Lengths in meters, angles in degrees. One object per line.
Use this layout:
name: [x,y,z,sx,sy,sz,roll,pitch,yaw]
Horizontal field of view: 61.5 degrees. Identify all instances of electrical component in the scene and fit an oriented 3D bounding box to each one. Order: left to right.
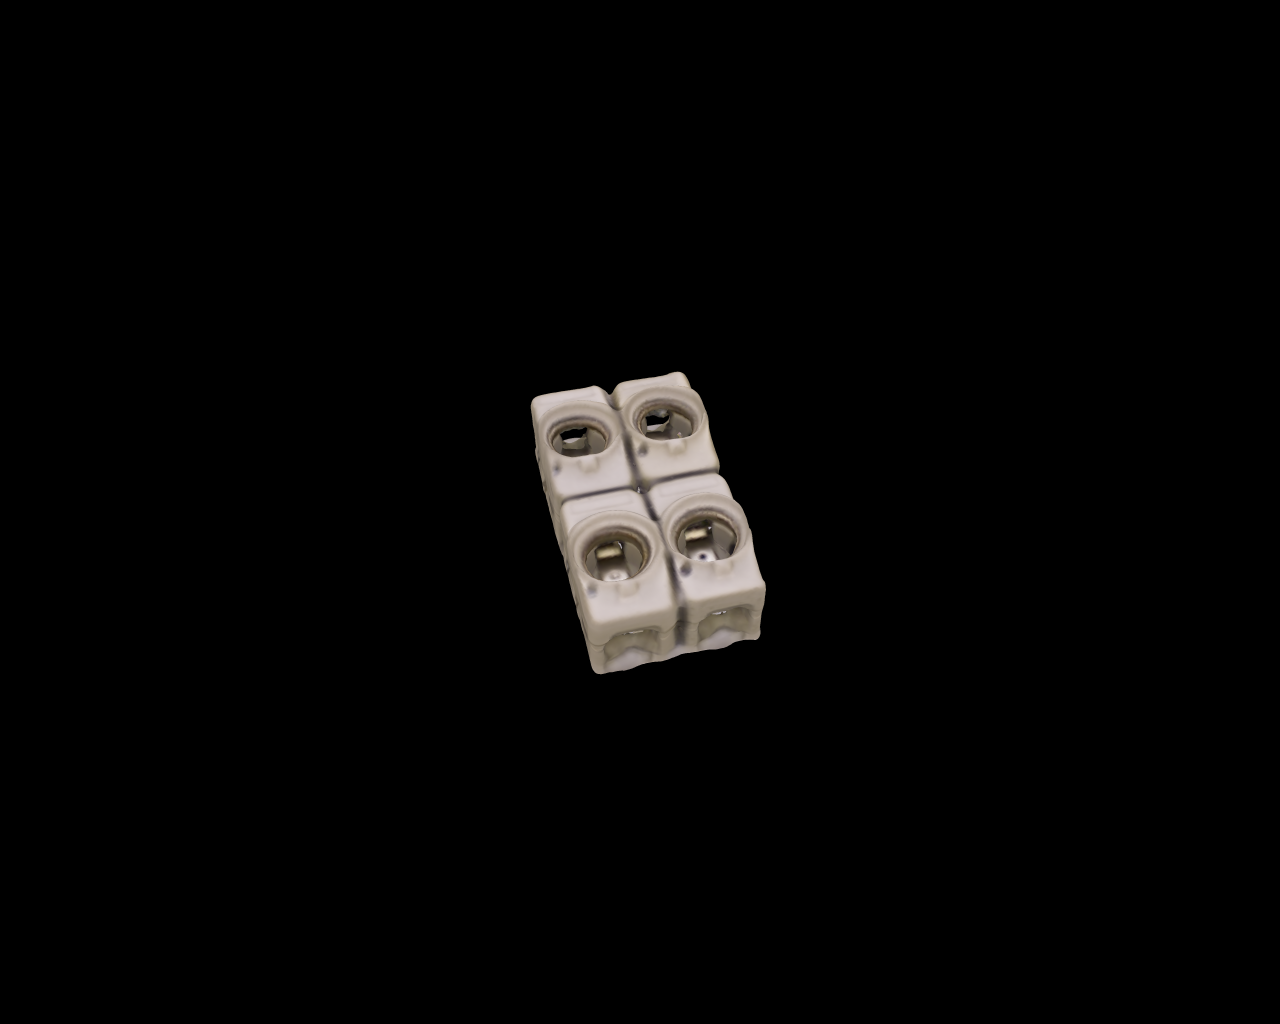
electrical component: [0.001,-0.003,0.650,0.105,0.186,0.060,-11,-39,-9]
